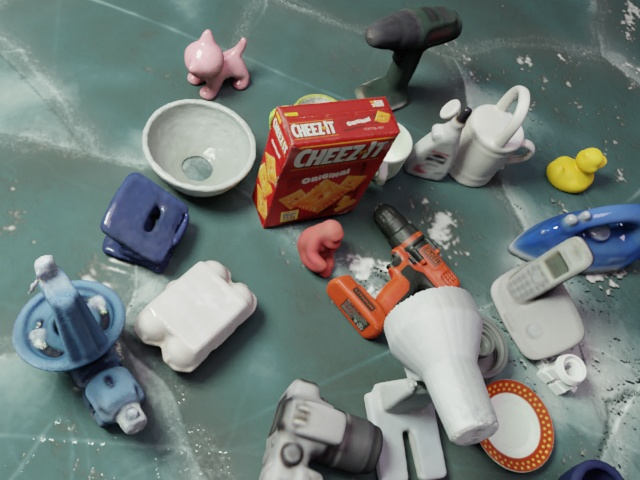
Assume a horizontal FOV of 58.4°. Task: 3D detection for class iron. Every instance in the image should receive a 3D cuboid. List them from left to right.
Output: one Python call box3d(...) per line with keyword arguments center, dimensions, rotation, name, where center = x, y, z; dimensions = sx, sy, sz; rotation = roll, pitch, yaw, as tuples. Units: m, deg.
box3d(center=(0.464, -0.019, 0.976), dimensions=(0.259, 0.141, 0.118), rotation=(-4, 64, -19), name="iron")

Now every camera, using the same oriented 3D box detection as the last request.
box3d(center=(0.006, 0.257, 0.709), dimensions=(0.137, 0.100, 0.143), rotation=(19, 59, -6), name="camera")

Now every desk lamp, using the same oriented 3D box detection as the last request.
box3d(center=(0.140, 0.188, 0.722), dimensions=(0.118, 0.213, 0.203), rotation=(-1, 63, -17), name="desk lamp")

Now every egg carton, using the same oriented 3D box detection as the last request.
box3d(center=(-0.163, 0.098, 0.760), dimensions=(0.107, 0.069, 0.150), rotation=(41, 59, 7), name="egg carton")

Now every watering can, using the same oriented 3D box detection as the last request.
box3d(center=(0.288, -0.183, 0.978), dimensions=(0.173, 0.194, 0.101), rotation=(0, 63, -17), name="watering can")

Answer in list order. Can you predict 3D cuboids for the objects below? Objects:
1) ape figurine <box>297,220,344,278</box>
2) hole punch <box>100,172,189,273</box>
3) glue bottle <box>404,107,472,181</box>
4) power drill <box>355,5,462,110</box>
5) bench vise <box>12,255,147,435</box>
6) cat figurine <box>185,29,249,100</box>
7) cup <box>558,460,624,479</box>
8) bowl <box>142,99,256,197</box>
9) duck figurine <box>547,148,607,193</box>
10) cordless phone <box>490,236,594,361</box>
box3d(center=(0.008, 0.003, 0.851), dimensions=(0.078, 0.092, 0.076), rotation=(-38, 78, -30), name="ape figurine")
box3d(center=(-0.237, -0.025, 0.790), dimensions=(0.101, 0.091, 0.109), rotation=(21, 59, -5), name="hole punch")
box3d(center=(0.206, -0.163, 0.953), dimensions=(0.078, 0.173, 0.037), rotation=(9, 60, -12), name="glue bottle")
box3d(center=(0.139, -0.315, 0.993), dimensions=(0.230, 0.208, 0.075), rotation=(-31, 75, -28), name="power drill")
box3d(center=(-0.251, 0.109, 0.638), dimensions=(0.207, 0.219, 0.122), rotation=(35, 58, 3), name="bench vise")
box3d(center=(-0.172, -0.295, 0.939), dimensions=(0.128, 0.117, 0.067), rotation=(-31, 75, -28), name="cat figurine")
box3d(center=(0.361, 0.359, 0.769), dimensions=(0.092, 0.095, 0.117), rotation=(-36, 77, -29), name="cup")
box3d(center=(-0.184, -0.127, 0.871), dimensions=(0.168, 0.074, 0.167), rotation=(7, 61, -13), name="bowl")
box3d(center=(0.490, -0.140, 1.081), dimensions=(0.105, 0.086, 0.077), rotation=(-4, 64, -19), name="duck figurine")
box3d(center=(0.353, 0.087, 0.858), dimensions=(0.094, 0.185, 0.147), rotation=(-16, 68, -24), name="cordless phone")
